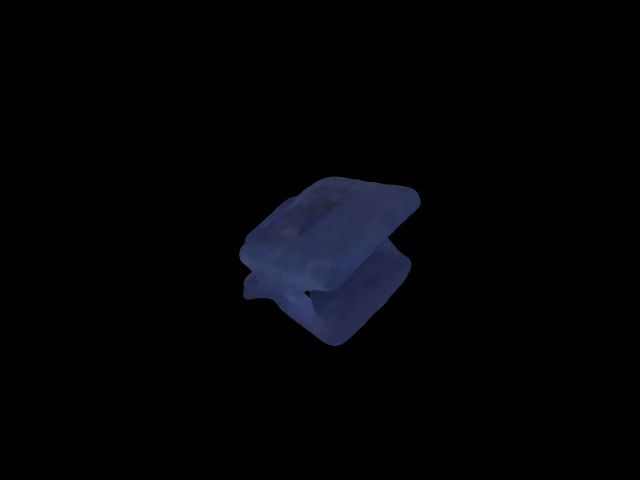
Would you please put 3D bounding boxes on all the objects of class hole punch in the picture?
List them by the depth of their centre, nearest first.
[{"bbox_3d":[0.004,0.001,0.400,0.100,0.091,0.109,33,58,24],"label":"hole punch"}]
